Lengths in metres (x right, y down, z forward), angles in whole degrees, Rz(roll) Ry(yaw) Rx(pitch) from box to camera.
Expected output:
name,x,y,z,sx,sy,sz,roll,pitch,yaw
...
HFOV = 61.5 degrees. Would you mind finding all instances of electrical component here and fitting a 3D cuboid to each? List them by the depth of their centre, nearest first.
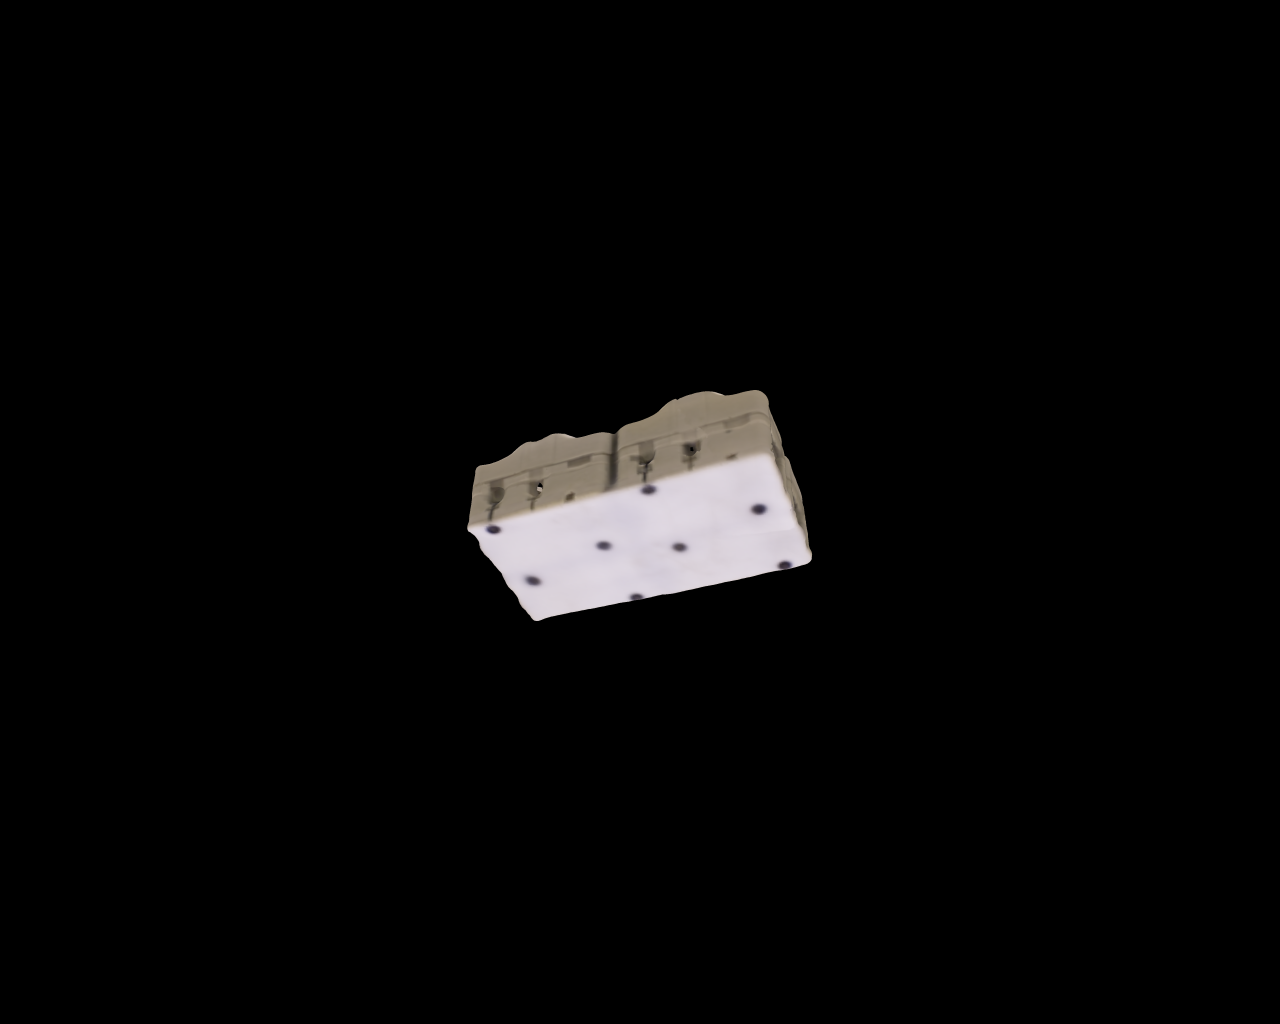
name,x,y,z,sx,sy,sz,roll,pitch,yaw
electrical component,0.001,-0.003,0.650,0.186,0.060,0.105,-14,-43,15
